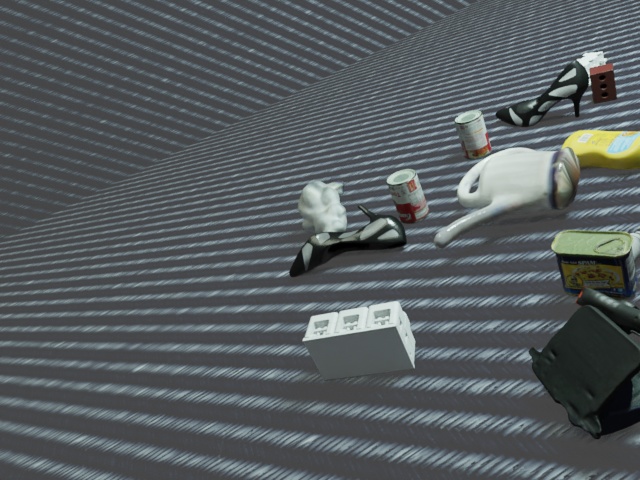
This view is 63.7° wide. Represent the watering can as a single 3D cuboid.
[{"bbox_3d":[0.361,-0.087,0.975,0.224,0.102,0.354,-1,35,38],"label":"watering can"}]

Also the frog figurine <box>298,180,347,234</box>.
[{"bbox_3d":[0.004,-0.061,1.218,0.135,0.122,0.163,-47,21,36],"label":"frog figurine"}]
